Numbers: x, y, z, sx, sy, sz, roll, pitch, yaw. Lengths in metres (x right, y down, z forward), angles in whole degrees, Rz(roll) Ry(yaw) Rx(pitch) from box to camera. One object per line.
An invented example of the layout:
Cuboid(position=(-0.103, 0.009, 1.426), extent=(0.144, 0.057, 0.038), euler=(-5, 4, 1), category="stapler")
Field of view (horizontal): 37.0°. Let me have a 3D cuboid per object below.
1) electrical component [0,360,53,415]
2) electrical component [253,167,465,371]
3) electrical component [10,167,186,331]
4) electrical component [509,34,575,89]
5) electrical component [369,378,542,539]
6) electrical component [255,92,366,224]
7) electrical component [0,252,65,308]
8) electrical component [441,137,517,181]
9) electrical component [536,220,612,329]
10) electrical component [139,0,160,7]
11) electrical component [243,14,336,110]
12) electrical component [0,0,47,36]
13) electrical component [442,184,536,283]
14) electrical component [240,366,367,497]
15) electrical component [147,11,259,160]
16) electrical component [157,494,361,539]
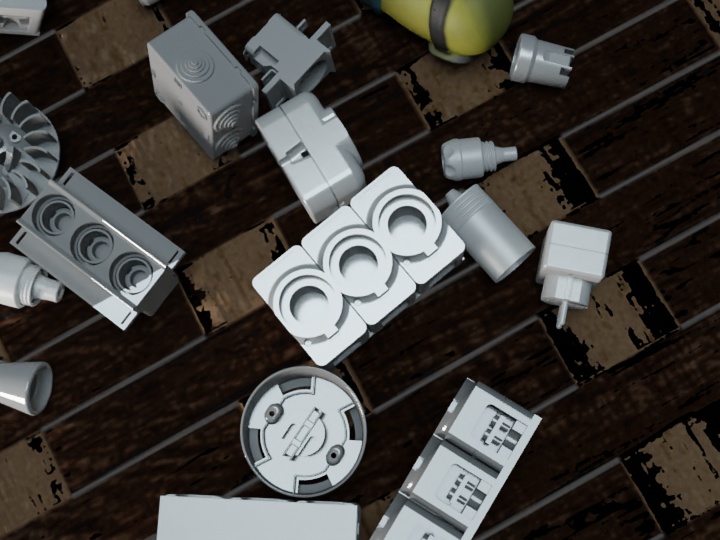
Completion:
Cuboid(position=(-0.291, 0.092, 0.877), extent=(0.065, 0.044, 0.044), euler=(8, 79, 10), category="electrical component")
Cuboid(position=(0.000, 0.000, 0.866), extent=(0.150, 0.061, 0.089), euler=(-39, 79, -5), category="electrical component")
Cuboid(position=(-0.211, -0.015, 0.881), extent=(0.121, 0.063, 0.078), euler=(36, 83, 9), category="electrical component")
Cuboid(position=(0.153, -0.174, 0.904), extent=(0.046, 0.040, 0.040), euler=(13, 80, 0), category="electrical component")
Cuboid(position=(0.069, 0.162, 0.815), extent=(0.062, 0.089, 0.150), euler=(31, 82, 9), category="electrical component")
Cuboid(position=(-0.037, -0.095, 0.892), extent=(0.059, 0.053, 0.095), euler=(-31, 78, -3), category="electrical component")
Cuboid(position=(-0.277, 0.011, 0.891), extent=(0.062, 0.043, 0.043), euler=(14, 80, 4), category="electrical component")
Cuboid(position=(0.099, -0.093, 0.893), extent=(0.061, 0.035, 0.035), euler=(-6, 78, 0), category="electrical component")
Cuboid(position=(0.165, 0.008, 0.852), extent=(0.047, 0.065, 0.076), euler=(11, 79, 6), category="electrical component")
Cuboid(position=(-0.176, -0.261, 0.938), extent=(0.055, 0.045, 0.045), euler=(-30, 78, -2), category="electrical component")
Cuboid(position=(-0.061, -0.180, 0.917), extent=(0.064, 0.042, 0.081), euler=(40, 83, 14), category="electrical component")
Cuboid(position=(-0.347, -0.256, 0.909), extent=(0.150, 0.062, 0.089), euler=(-1, 77, -24), category="electrical component")
Cuboid(position=(0.100, -0.034, 0.876), extent=(0.043, 0.043, 0.081), euler=(-40, 79, -5), category="electrical component")
Cuboid(position=(-0.043, 0.127, 0.842), extent=(0.099, 0.064, 0.099), euler=(-1, 79, 3), category="electrical component")
Cuboid(position=(-0.130, -0.149, 0.887), extent=(0.048, 0.099, 0.099), euler=(-38, 78, -17), category="electrical component")
Cuboid(position=(-0.076, 0.221, 0.826), extent=(0.150, 0.061, 0.089), euler=(2, 79, 4), category="electrical component")
